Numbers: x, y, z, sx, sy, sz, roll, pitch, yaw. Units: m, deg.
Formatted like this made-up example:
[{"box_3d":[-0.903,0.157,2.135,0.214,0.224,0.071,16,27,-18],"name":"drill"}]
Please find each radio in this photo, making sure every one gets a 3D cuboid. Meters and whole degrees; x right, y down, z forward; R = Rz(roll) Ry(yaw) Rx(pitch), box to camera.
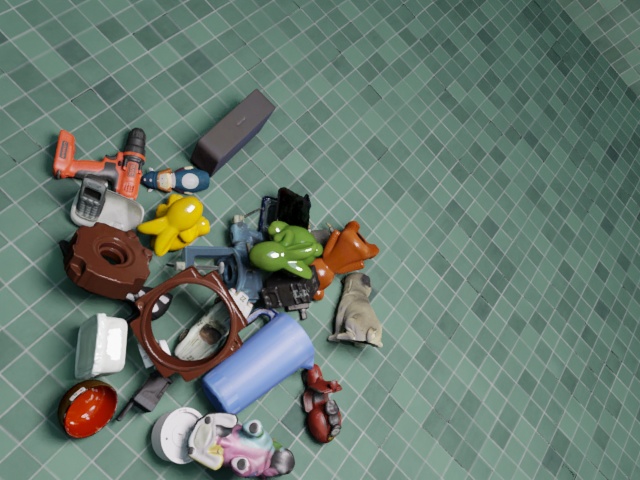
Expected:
[{"box_3d":[-0.219,-0.264,1.343,0.073,0.131,0.229,44,60,-7],"name":"radio"}]

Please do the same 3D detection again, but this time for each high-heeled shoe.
[{"box_3d":[-0.433,0.077,1.154,0.145,0.086,0.248,-36,96,-33],"name":"high-heeled shoe"}]

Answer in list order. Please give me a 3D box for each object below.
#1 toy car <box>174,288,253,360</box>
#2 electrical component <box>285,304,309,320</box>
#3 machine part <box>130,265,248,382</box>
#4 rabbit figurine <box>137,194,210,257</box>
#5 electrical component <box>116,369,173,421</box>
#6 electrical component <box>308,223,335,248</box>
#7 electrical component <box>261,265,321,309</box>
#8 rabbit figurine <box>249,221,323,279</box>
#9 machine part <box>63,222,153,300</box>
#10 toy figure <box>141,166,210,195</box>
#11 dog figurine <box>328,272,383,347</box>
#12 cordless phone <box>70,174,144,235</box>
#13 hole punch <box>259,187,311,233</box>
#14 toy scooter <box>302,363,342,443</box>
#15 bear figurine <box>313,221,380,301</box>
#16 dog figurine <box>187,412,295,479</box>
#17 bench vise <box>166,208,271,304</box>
[{"box_3d":[-0.235,0.192,1.187,0.202,0.056,0.073,-46,114,-1],"name":"toy car"},{"box_3d":[-0.062,0.155,1.341,0.063,0.021,0.094,-5,72,-27],"name":"electrical component"},{"box_3d":[-0.267,0.170,1.105,0.201,0.087,0.201,-32,93,-9],"name":"machine part"},{"box_3d":[-0.324,-0.044,1.195,0.162,0.173,0.122,-36,95,-36],"name":"rabbit figurine"},{"box_3d":[-0.362,0.329,1.107,0.048,0.075,0.119,38,57,-10],"name":"electrical component"},{"box_3d":[-0.002,-0.004,1.412,0.102,0.045,0.078,1,72,-26],"name":"electrical component"},{"box_3d":[-0.065,0.106,1.273,0.134,0.115,0.058,-60,139,-67],"name":"electrical component"},{"box_3d":[-0.081,0.039,1.211,0.170,0.159,0.121,-18,120,-56],"name":"rabbit figurine"},{"box_3d":[-0.433,0.039,1.107,0.179,0.056,0.179,30,29,-19],"name":"machine part"},{"box_3d":[-0.344,-0.144,1.283,0.154,0.058,0.064,-3,73,-27],"name":"toy figure"},{"box_3d":[0.103,0.164,1.341,0.121,0.172,0.190,20,72,-31],"name":"dog figurine"},{"box_3d":[-0.443,-0.078,1.140,0.146,0.184,0.089,24,60,-17],"name":"cordless phone"},{"box_3d":[-0.090,-0.060,1.374,0.115,0.092,0.142,26,57,-38],"name":"hole punch"},{"box_3d":[0.013,0.376,1.241,0.075,0.135,0.184,-6,77,-30],"name":"toy scooter"},{"box_3d":[0.040,0.055,1.373,0.120,0.196,0.132,48,18,5],"name":"bear figurine"},{"box_3d":[-0.156,0.443,1.130,0.192,0.219,0.108,5,62,17],"name":"dog figurine"},{"box_3d":[-0.222,0.040,1.242,0.240,0.129,0.223,3,81,-38],"name":"bench vise"}]
